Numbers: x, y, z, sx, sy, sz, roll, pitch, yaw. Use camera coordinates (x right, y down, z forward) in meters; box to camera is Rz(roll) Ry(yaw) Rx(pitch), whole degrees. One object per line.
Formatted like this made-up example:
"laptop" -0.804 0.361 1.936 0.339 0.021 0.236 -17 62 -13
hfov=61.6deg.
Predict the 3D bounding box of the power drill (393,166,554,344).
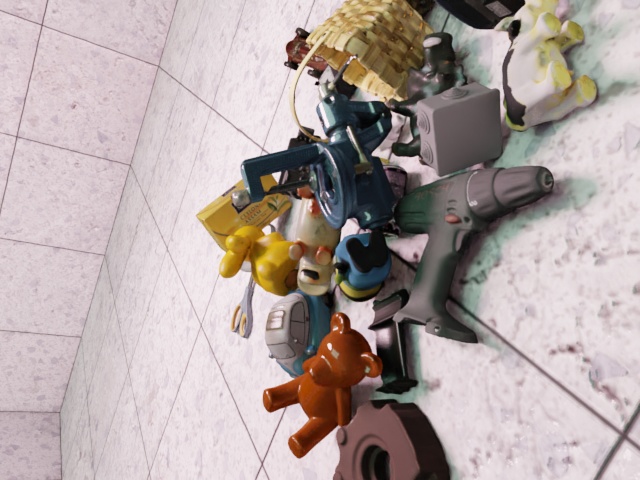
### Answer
"power drill" 0.165 0.016 0.649 0.232 0.086 0.207 5 87 60

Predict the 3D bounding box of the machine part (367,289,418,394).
"machine part" 0.102 0.141 0.746 0.084 0.039 0.139 -28 55 46

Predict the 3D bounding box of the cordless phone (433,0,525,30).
"cordless phone" 0.198 -0.372 0.668 0.089 0.146 0.184 -12 71 48

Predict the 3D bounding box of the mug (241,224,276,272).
"mug" -0.114 0.019 1.114 0.107 0.080 0.109 5 70 48

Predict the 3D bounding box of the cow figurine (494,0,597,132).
"cow figurine" 0.245 -0.211 0.617 0.098 0.068 0.167 -36 49 55

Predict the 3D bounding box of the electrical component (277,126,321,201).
"electrical component" -0.039 -0.148 1.021 0.115 0.058 0.134 -109 35 -80

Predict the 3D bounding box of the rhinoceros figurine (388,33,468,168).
"rhinoceros figurine" 0.155 -0.194 0.746 0.112 0.073 0.190 -17 65 57

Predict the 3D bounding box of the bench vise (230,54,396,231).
"bench vise" -0.007 -0.106 0.722 0.129 0.241 0.223 164 90 -74

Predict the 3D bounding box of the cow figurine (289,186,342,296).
"cow figurine" -0.002 -0.003 0.864 0.127 0.086 0.194 -45 -35 -72

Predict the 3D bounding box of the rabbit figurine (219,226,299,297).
"rabbit figurine" -0.110 0.033 0.992 0.173 0.162 0.121 39 121 38

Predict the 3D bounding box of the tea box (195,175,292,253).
"tea box" -0.155 -0.061 1.101 0.169 0.098 0.068 -41 27 -14

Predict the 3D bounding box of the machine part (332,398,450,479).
"machine part" 0.086 0.297 0.697 0.179 0.056 0.179 -25 59 51

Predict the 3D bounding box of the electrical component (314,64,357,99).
"electrical component" 0.035 -0.280 0.997 0.074 0.048 0.119 -55 38 33

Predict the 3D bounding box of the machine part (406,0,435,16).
"machine part" 0.116 -0.412 0.885 0.243 0.079 0.079 42 115 54

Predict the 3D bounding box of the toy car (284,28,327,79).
"toy car" -0.025 -0.395 1.135 0.089 0.053 0.202 -65 32 14

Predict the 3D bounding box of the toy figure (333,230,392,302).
"toy figure" 0.057 0.039 0.755 0.180 0.082 0.089 106 170 -80

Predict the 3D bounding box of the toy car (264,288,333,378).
"toy car" -0.039 0.148 0.896 0.109 0.103 0.161 -13 67 40

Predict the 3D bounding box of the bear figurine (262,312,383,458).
"bear figurine" 0.004 0.205 0.766 0.120 0.132 0.195 52 149 26
